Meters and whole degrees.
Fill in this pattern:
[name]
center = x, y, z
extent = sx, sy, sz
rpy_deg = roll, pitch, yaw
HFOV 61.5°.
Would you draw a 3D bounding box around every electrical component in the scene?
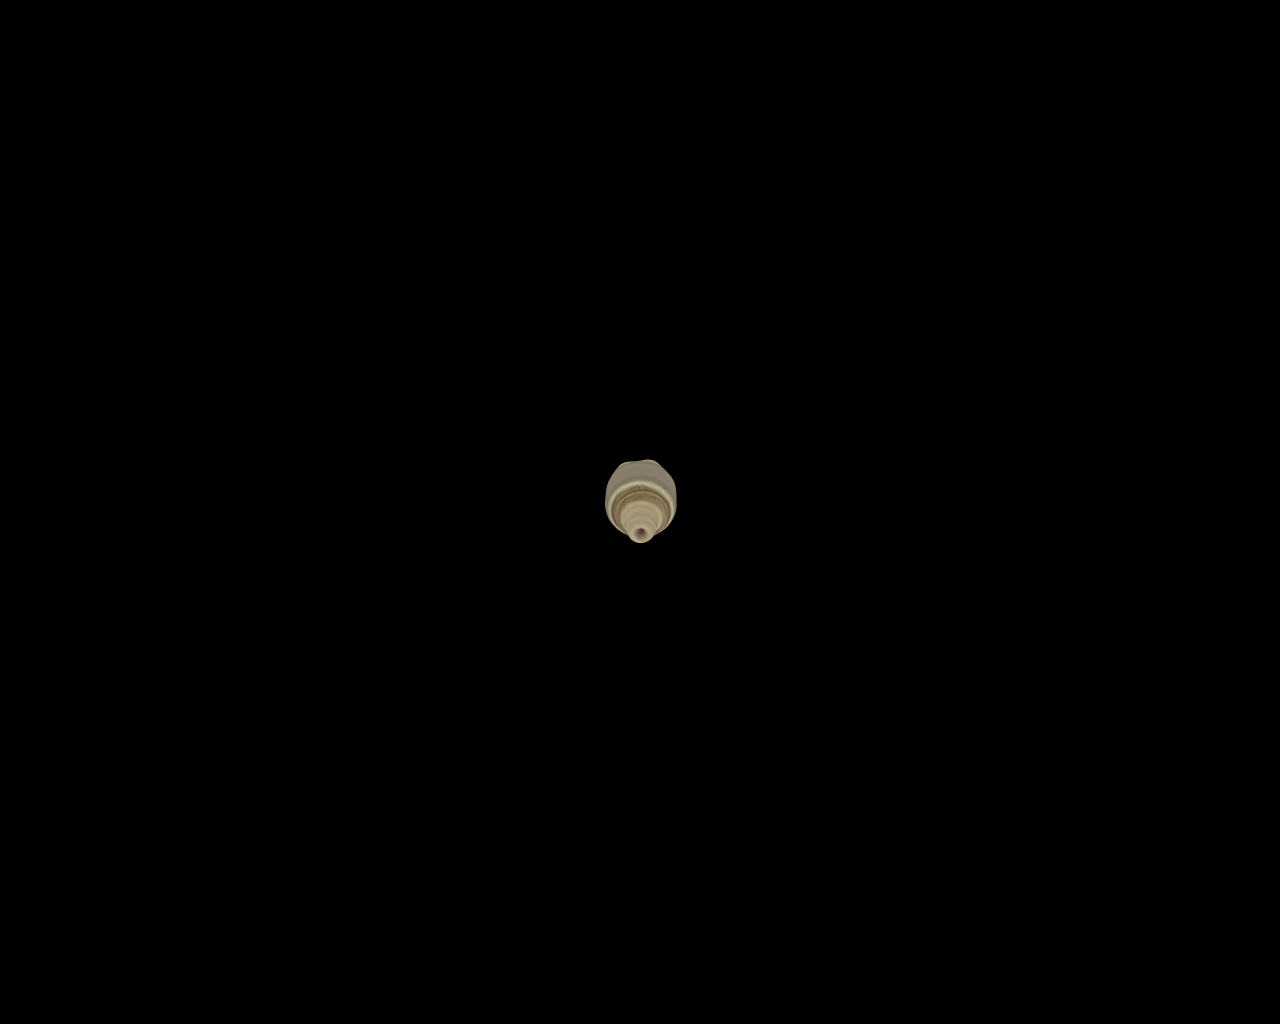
[electrical component]
center = 0.001, -0.003, 0.650
extent = 0.043, 0.043, 0.062
rpy_deg = 0, 31, 0
